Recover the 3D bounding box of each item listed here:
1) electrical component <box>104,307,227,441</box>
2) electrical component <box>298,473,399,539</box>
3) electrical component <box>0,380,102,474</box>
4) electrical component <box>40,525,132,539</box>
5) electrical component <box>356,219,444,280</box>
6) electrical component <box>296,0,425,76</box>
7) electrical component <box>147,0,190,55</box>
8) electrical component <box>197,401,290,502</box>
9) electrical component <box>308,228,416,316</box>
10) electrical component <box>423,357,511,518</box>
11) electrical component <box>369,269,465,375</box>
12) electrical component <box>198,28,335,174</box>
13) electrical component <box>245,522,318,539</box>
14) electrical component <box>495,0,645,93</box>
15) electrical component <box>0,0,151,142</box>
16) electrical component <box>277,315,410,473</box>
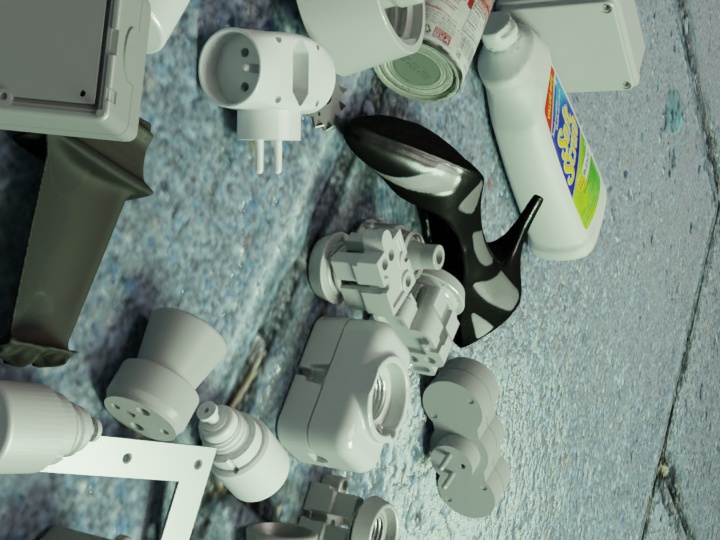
[{"bbox_3d":[-0.100,0.054,0.553,0.055,0.045,0.045,-64,144,-32],"label":"electrical component"},{"bbox_3d":[-0.008,0.173,0.722,0.048,0.055,0.066,49,53,-52],"label":"electrical component"},{"bbox_3d":[-0.146,0.070,0.479,0.078,0.040,0.040,17,79,-60],"label":"electrical component"},{"bbox_3d":[-0.139,0.179,0.498,0.099,0.048,0.099,-46,132,-48],"label":"electrical component"},{"bbox_3d":[0.028,-0.011,0.750,0.048,0.062,0.048,-13,105,-59],"label":"electrical component"},{"bbox_3d":[0.007,-0.180,0.670,0.108,0.060,0.108,-8,90,-67],"label":"electrical component"},{"bbox_3d":[-0.102,-0.142,0.528,0.040,0.040,0.078,57,46,-47],"label":"electrical component"},{"bbox_3d":[-0.071,0.101,0.616,0.040,0.040,0.078,-66,145,-31],"label":"electrical component"},{"bbox_3d":[0.000,0.000,0.710,0.048,0.055,0.066,-56,139,-41],"label":"electrical component"},{"bbox_3d":[0.081,0.147,0.876,0.073,0.052,0.138,-46,133,-49],"label":"electrical component"},{"bbox_3d":[0.043,0.032,0.790,0.057,0.058,0.078,-64,144,-28],"label":"electrical component"},{"bbox_3d":[-0.052,-0.095,0.618,0.077,0.043,0.079,-9,101,-60],"label":"electrical component"},{"bbox_3d":[-0.051,0.187,0.659,0.045,0.045,0.055,8,88,-60],"label":"electrical component"},{"bbox_3d":[0.190,-0.214,0.961,0.108,0.109,0.056,59,43,-46],"label":"electrical component"},{"bbox_3d":[-0.137,-0.089,0.434,0.061,0.096,0.061,68,27,-87],"label":"electrical component"},{"bbox_3d":[-0.006,0.081,0.708,0.053,0.059,0.095,53,49,-49],"label":"electrical component"}]
